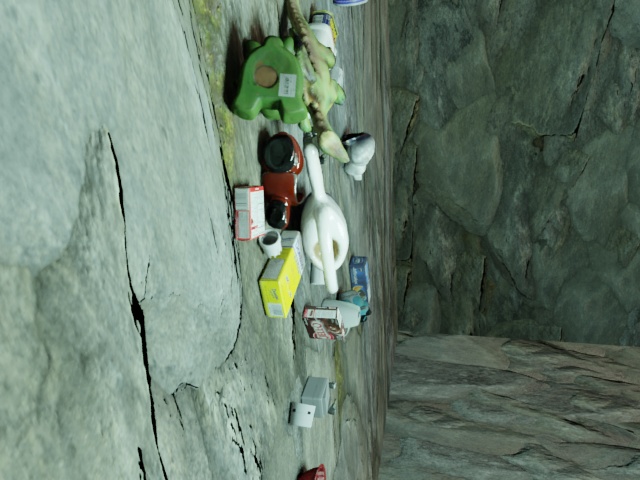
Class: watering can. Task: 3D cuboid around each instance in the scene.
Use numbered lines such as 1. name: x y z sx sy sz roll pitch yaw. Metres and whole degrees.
1. watering can: 0.003 -0.057 1.138 0.227 0.104 0.343 -100 -179 -72

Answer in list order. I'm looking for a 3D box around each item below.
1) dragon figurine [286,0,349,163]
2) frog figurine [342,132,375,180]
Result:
1. dragon figurine: -0.020 -0.343 1.004 0.244 0.122 0.409 -69 142 -85
2. frog figurine: 0.135 -0.277 1.732 0.139 0.123 0.157 -107 180 -69
